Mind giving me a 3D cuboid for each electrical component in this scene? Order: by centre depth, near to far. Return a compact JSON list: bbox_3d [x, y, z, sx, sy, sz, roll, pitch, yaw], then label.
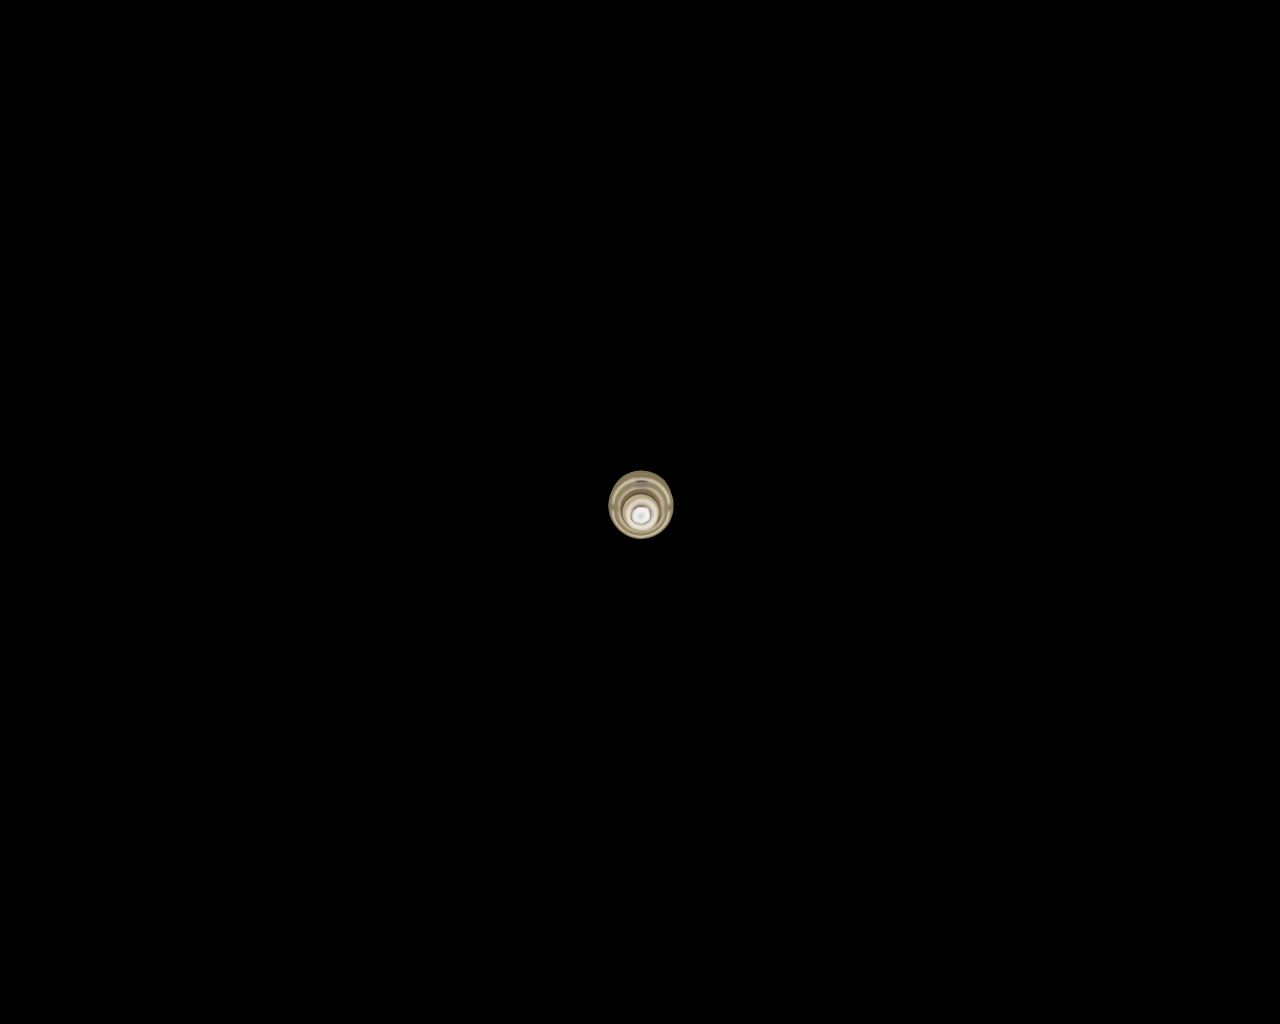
[{"bbox_3d":[0.001,-0.003,0.650,0.040,0.040,0.078,0,8,0],"label":"electrical component"}]
